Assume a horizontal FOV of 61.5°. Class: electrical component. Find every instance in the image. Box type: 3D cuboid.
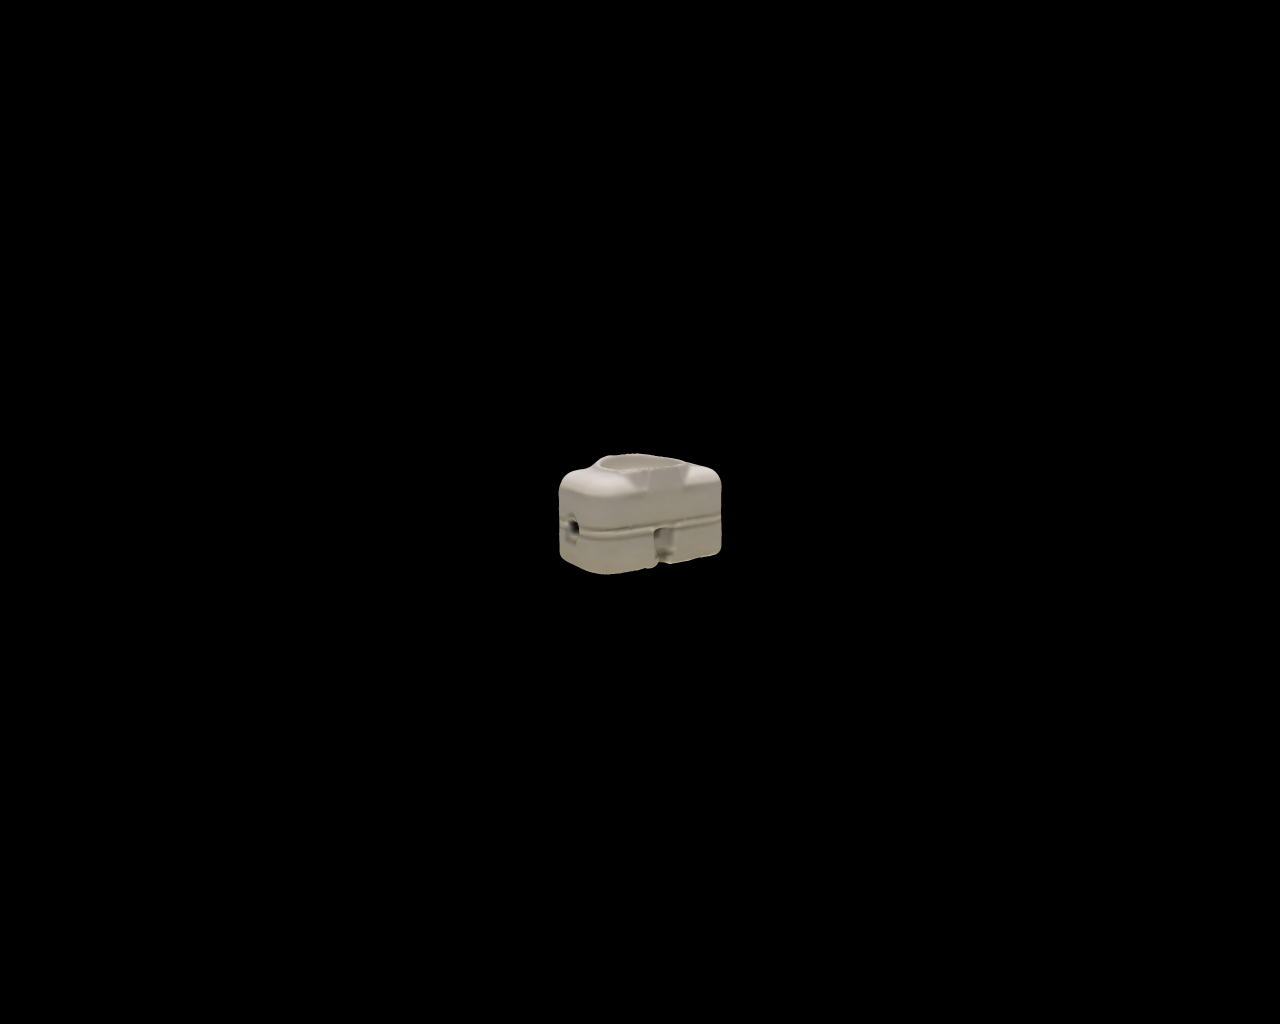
[{"bbox_3d":[0.001,-0.003,0.650,0.095,0.059,0.054,-8,15,-30],"label":"electrical component"}]
